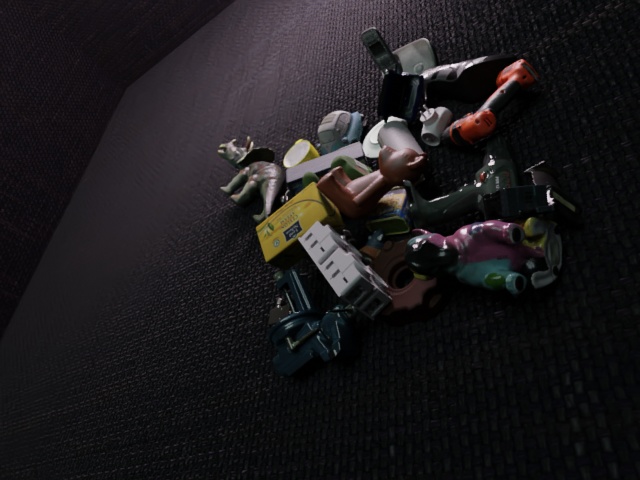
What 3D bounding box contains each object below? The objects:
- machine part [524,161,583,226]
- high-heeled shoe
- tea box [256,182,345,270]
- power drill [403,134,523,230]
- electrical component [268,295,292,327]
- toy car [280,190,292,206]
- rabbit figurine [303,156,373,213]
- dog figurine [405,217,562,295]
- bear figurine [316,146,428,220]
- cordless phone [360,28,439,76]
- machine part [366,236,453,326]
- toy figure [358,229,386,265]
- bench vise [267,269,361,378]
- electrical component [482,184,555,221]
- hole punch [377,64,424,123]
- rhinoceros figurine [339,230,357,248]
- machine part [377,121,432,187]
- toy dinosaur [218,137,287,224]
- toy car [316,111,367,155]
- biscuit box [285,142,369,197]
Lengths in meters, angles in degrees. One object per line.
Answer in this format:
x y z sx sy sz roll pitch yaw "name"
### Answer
0.385 -0.079 0.887 0.039 0.084 0.139 -55 20 34 "machine part"
0.323 -0.378 1.213 0.249 0.086 0.145 -18 39 34 "high-heeled shoe"
-0.043 -0.026 1.105 0.169 0.068 0.098 -37 52 19 "tea box"
0.262 -0.090 0.985 0.207 0.085 0.232 -9 53 7 "power drill"
-0.083 0.169 1.190 0.063 0.021 0.094 -18 46 35 "electrical component"
-0.053 -0.065 1.343 0.073 0.056 0.202 -28 42 17 "toy car"
0.038 -0.097 1.216 0.170 0.159 0.121 -53 43 21 "rabbit figurine"
0.246 0.022 0.862 0.219 0.191 0.108 0 96 52 "dog figurine"
0.110 -0.132 1.066 0.196 0.132 0.120 -42 3 25 "bear figurine"
0.198 -0.467 1.331 0.147 0.184 0.089 -16 43 38 "cordless phone"
0.161 0.072 0.993 0.179 0.056 0.179 -26 43 27 "machine part"
0.089 0.047 1.091 0.154 0.057 0.064 -51 41 -12 "toy figure"
-0.027 0.146 1.053 0.223 0.129 0.241 -50 50 32 "bench vise"
0.311 -0.058 0.829 0.119 0.075 0.047 150 113 -83 "electrical component"
0.192 -0.336 1.254 0.092 0.142 0.116 11 18 11 "hole punch"
-0.002 -0.004 1.182 0.191 0.112 0.073 20 67 31 "rhinoceros figurine"
0.184 -0.194 1.190 0.079 0.079 0.243 -37 37 16 "machine part"
-0.161 -0.162 1.500 0.192 0.131 0.405 -51 42 -1 "toy dinosaur"
0.050 -0.276 1.385 0.109 0.102 0.161 -3 58 44 "toy car"
0.017 -0.168 1.311 0.203 0.059 0.063 -18 44 11 "biscuit box"
